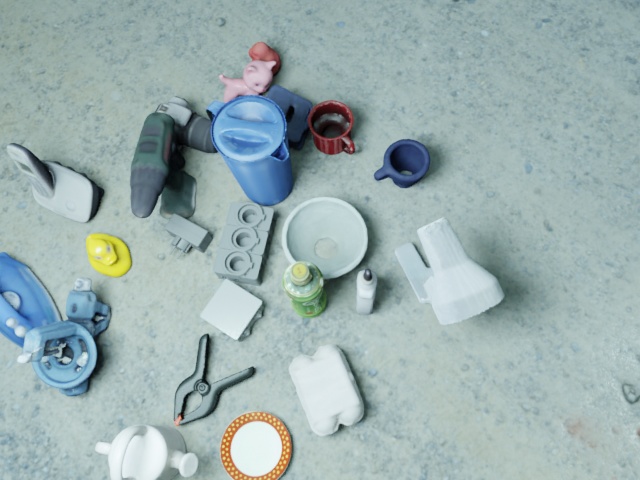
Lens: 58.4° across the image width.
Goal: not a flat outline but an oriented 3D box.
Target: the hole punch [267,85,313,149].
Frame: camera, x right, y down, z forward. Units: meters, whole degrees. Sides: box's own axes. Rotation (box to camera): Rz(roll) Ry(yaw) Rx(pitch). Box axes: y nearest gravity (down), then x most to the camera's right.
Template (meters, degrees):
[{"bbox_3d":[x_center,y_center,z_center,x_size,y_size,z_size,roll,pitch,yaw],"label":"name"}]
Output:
[{"bbox_3d":[-0.068,-0.261,1.212,0.101,0.091,0.109,15,73,8],"label":"hole punch"}]

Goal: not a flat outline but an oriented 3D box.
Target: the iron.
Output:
[{"bbox_3d":[-0.584,0.127,1.080,0.258,0.141,0.119,43,78,15],"label":"iron"}]

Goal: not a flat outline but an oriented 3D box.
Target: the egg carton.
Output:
[{"bbox_3d":[0.013,0.270,1.039,0.107,0.069,0.150,-23,72,-5],"label":"egg carton"}]

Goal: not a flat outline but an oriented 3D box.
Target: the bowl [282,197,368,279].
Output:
[{"bbox_3d":[0.010,0.004,1.127,0.167,0.075,0.167,-1,71,3],"label":"bowl"}]

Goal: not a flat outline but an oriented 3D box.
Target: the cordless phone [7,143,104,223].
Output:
[{"bbox_3d":[-0.529,-0.118,1.137,0.147,0.185,0.094,20,73,10],"label":"cordless phone"}]

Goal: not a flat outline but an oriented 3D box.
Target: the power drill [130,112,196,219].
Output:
[{"bbox_3d":[-0.305,-0.119,1.114,0.075,0.208,0.229,-2,71,3],"label":"power drill"}]

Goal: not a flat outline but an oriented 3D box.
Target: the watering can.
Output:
[{"bbox_3d":[-0.292,0.360,0.959,0.173,0.194,0.101,-13,71,-1],"label":"watering can"}]

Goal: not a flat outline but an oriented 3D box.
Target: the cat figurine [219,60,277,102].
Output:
[{"bbox_3d":[-0.153,-0.345,1.230,0.127,0.118,0.067,-3,71,2],"label":"cat figurine"}]

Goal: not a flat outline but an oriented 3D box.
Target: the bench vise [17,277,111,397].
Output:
[{"bbox_3d":[-0.466,0.166,1.020,0.121,0.220,0.207,-12,71,-1],"label":"bench vise"}]

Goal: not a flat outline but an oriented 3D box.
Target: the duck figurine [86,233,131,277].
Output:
[{"bbox_3d":[-0.431,0.021,1.137,0.104,0.086,0.077,43,78,15],"label":"duck figurine"}]

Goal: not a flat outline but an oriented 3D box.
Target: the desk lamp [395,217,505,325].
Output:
[{"bbox_3d":[0.222,0.058,1.025,0.118,0.213,0.203,-25,72,-5],"label":"desk lamp"}]

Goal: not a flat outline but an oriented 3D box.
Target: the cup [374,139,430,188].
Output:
[{"bbox_3d":[0.161,-0.138,1.156,0.118,0.095,0.091,-28,72,-6],"label":"cup"}]

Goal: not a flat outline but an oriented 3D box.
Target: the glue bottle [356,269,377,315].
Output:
[{"bbox_3d":[0.085,0.083,1.044,0.037,0.173,0.078,4,71,5],"label":"glue bottle"}]

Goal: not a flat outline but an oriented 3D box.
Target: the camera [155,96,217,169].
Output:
[{"bbox_3d":[-0.281,-0.222,1.204,0.136,0.101,0.143,20,73,9],"label":"camera"}]

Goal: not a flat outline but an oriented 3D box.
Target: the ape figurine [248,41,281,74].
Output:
[{"bbox_3d":[-0.127,-0.404,1.262,0.076,0.092,0.078,-8,71,0],"label":"ape figurine"}]
